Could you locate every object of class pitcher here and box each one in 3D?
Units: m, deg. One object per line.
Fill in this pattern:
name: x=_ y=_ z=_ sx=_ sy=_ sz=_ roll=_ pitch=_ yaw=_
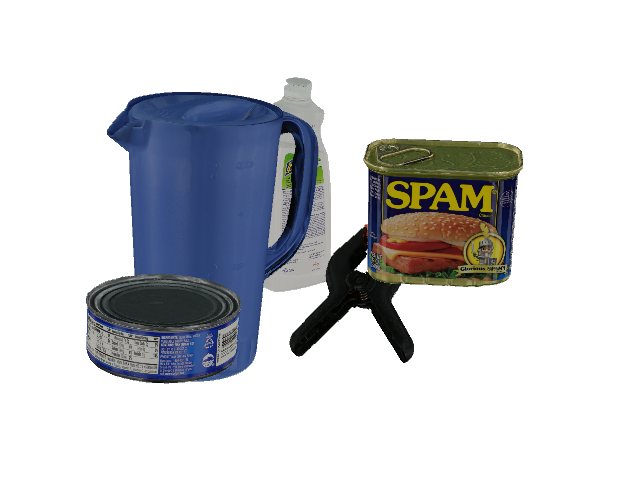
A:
pitcher: x=-0.095 y=-0.006 z=0.943 sx=0.149 sy=0.243 sz=0.144 roll=10 pitch=20 yaw=16

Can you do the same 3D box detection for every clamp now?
clamp: x=0.050 y=0.056 z=1.070 sx=0.120 sy=0.171 sz=0.039 roll=13 pitch=-38 yaw=13

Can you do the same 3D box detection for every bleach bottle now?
bleach bottle: x=-0.027 y=-0.068 z=1.260 sx=0.102 sy=0.251 sz=0.068 roll=-13 pitch=30 yaw=-34

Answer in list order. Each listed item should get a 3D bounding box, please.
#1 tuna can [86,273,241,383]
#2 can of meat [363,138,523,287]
tuna can: x=-0.088 y=0.048 z=0.598 sx=0.086 sy=0.034 sz=0.086 roll=4 pitch=17 yaw=-1
can of meat: x=0.080 y=-0.018 z=0.708 sx=0.102 sy=0.084 sz=0.057 roll=3 pitch=25 yaw=7
